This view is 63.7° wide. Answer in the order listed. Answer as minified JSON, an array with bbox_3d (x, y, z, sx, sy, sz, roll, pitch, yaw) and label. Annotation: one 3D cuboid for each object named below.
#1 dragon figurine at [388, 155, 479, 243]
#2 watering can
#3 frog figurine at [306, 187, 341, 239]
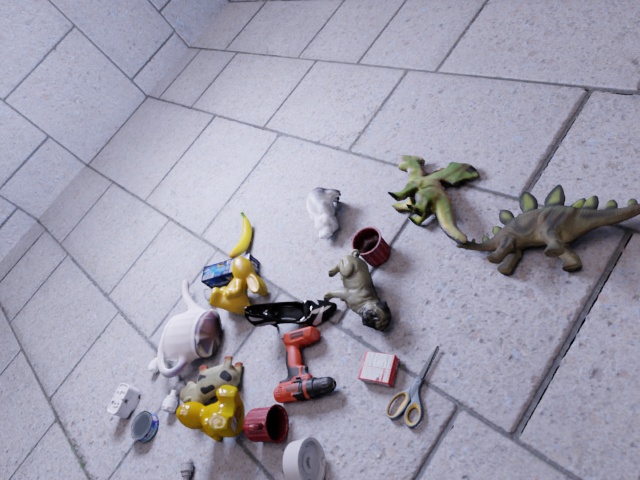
[{"bbox_3d":[0.338,-0.144,1.448,0.244,0.120,0.416,-40,42,-9],"label":"dragon figurine"},{"bbox_3d":[-0.414,0.267,1.654,0.223,0.102,0.356,-13,51,27],"label":"watering can"},{"bbox_3d":[0.005,-0.082,1.629,0.136,0.122,0.162,-26,44,66],"label":"frog figurine"}]
